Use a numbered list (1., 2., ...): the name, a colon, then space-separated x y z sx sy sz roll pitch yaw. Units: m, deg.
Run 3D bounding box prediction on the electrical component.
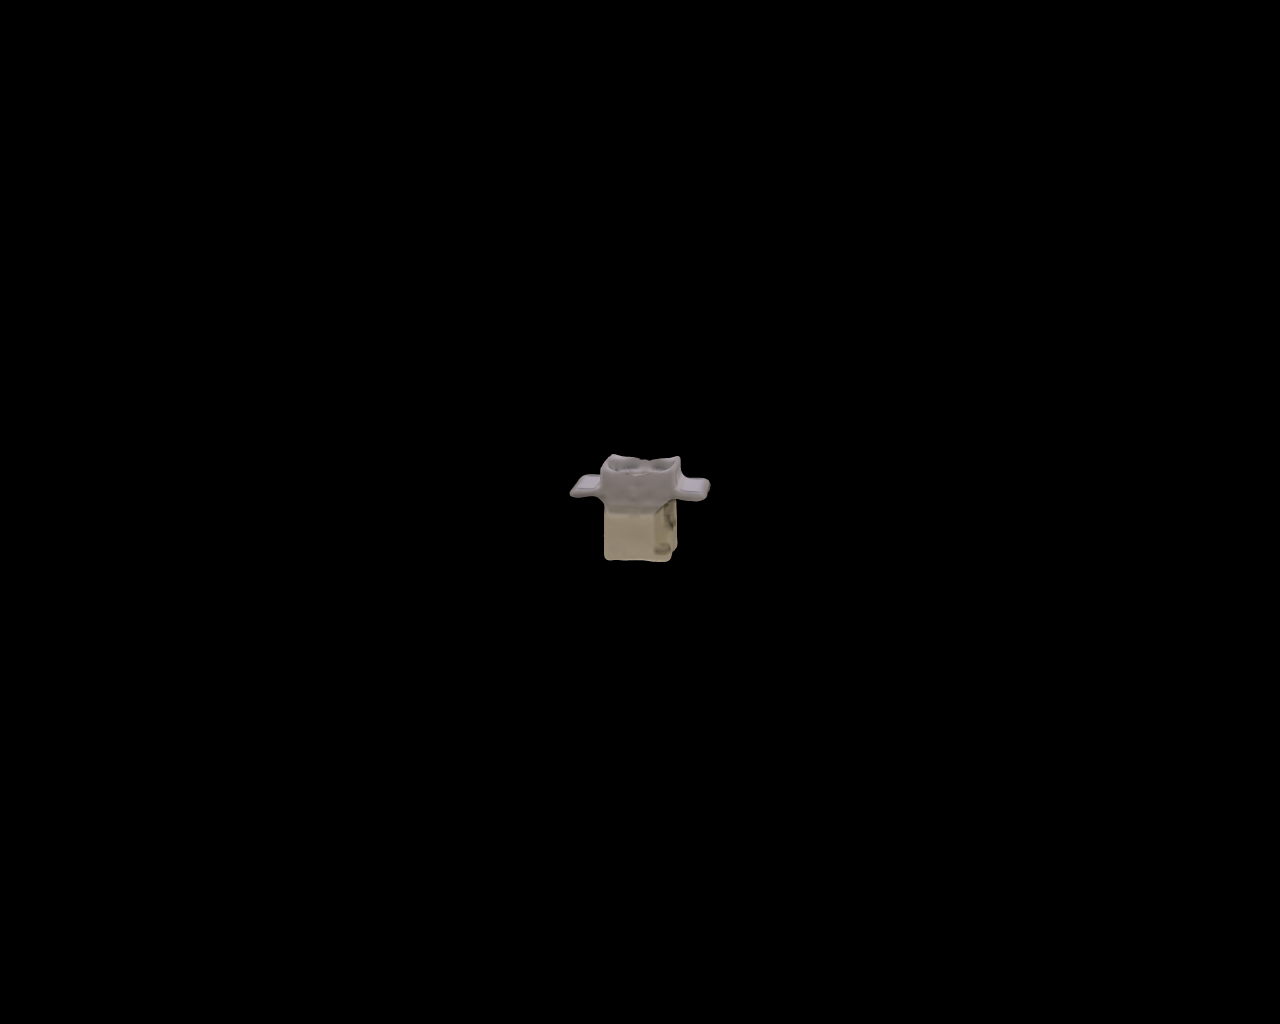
1. electrical component: 0.001 -0.003 0.650 0.081 0.063 0.042 3 16 9
